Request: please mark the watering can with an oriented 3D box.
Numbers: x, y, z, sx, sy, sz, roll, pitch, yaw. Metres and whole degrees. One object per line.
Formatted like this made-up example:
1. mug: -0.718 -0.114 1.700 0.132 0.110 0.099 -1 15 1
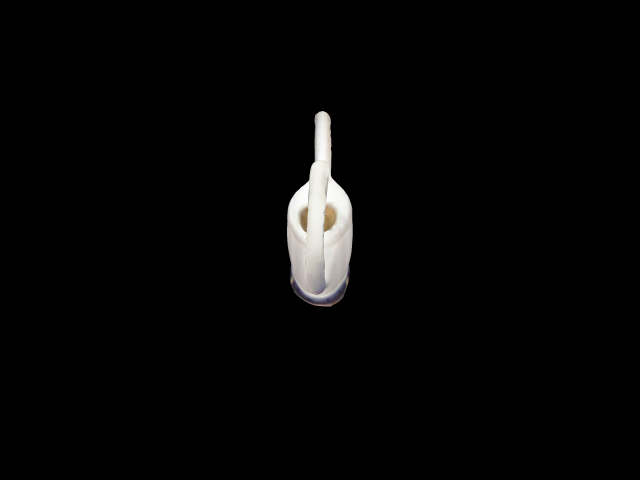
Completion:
1. watering can: 0.003 -0.043 0.850 0.104 0.219 0.356 2 44 2
